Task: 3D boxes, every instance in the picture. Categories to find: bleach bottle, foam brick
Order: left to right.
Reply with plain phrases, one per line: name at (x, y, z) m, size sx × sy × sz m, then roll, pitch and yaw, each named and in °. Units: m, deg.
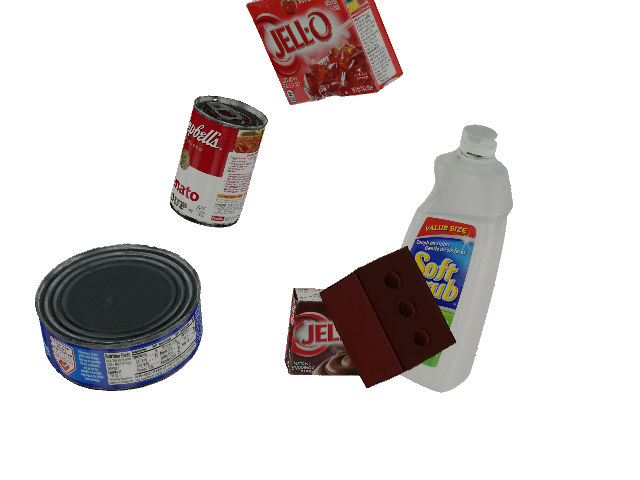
foam brick at (0.046, 0.054, 0.741) m, size 0.052 × 0.078 × 0.051 m, roll -23°, pitch -6°, yaw -37°
bleach bottle at (0.113, 0.012, 0.969) m, size 0.103 × 0.251 × 0.067 m, roll 28°, pitch 35°, yaw 29°

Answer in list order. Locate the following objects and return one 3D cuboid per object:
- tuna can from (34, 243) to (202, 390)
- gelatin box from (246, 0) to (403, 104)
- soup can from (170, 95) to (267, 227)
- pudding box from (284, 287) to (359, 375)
tuna can at (-0.105, 0.040, 0.567) m, size 0.086 × 0.034 × 0.086 m, roll 0°, pitch 35°, yaw 0°
gelatin box at (0.001, -0.127, 0.672) m, size 0.030 × 0.073 × 0.089 m, roll -38°, pitch 24°, yaw -34°
soup can at (-0.094, -0.072, 0.970) m, size 0.068 × 0.102 × 0.068 m, roll 15°, pitch 24°, yaw -7°
pudding box at (0.022, 0.099, 1.151) m, size 0.113 × 0.090 × 0.039 m, roll 1°, pitch 25°, yaw -11°
